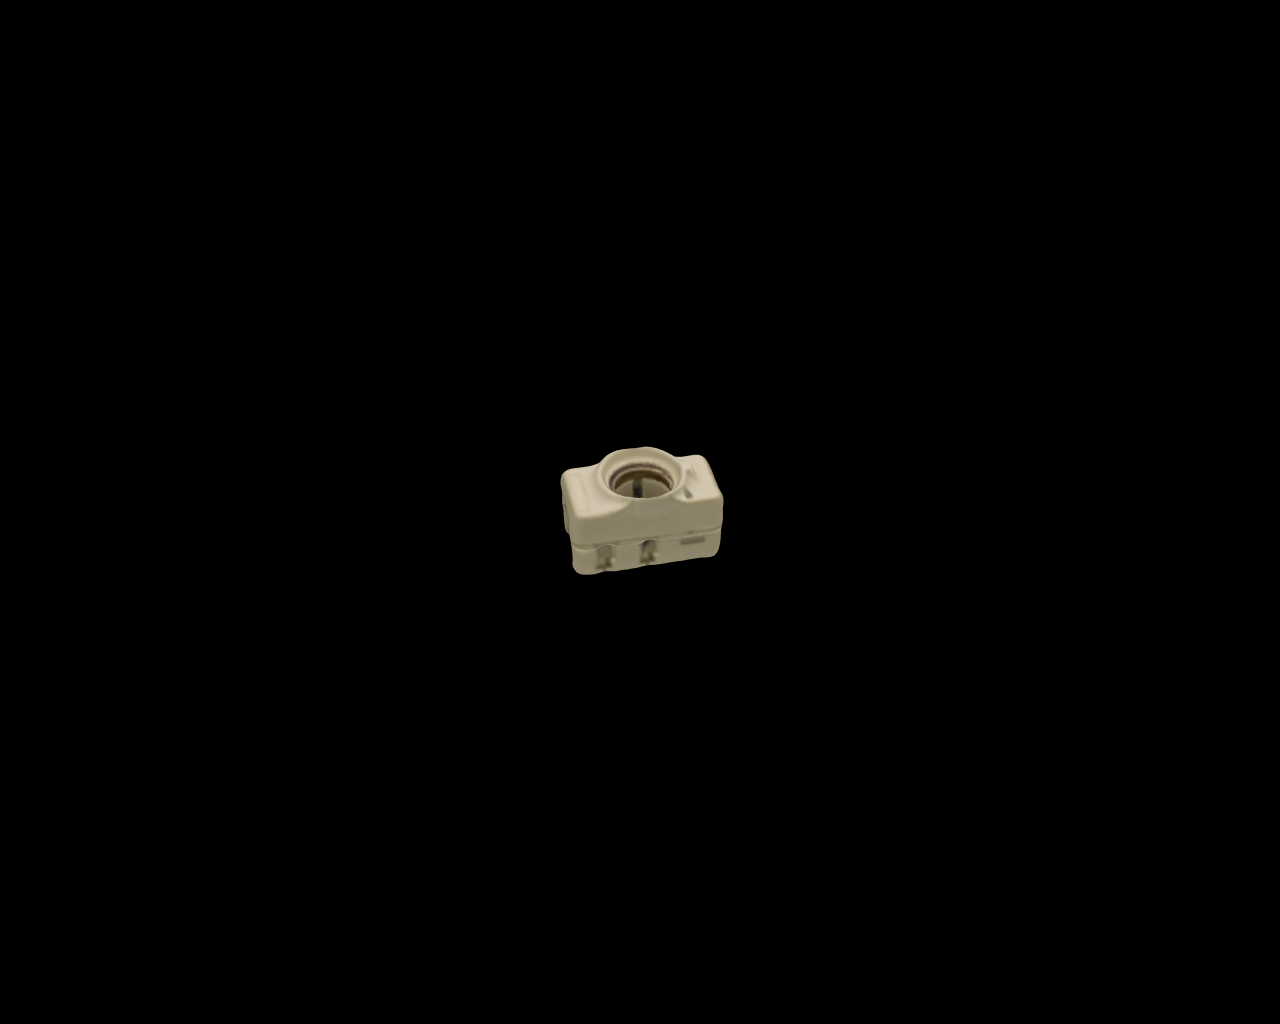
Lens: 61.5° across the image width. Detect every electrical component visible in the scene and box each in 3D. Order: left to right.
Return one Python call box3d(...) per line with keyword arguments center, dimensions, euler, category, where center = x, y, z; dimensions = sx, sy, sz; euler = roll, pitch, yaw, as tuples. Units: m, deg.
box3d(center=(0.001, -0.003, 0.650), dimensions=(0.089, 0.055, 0.050), euler=(-7, 39, -9), category="electrical component")
